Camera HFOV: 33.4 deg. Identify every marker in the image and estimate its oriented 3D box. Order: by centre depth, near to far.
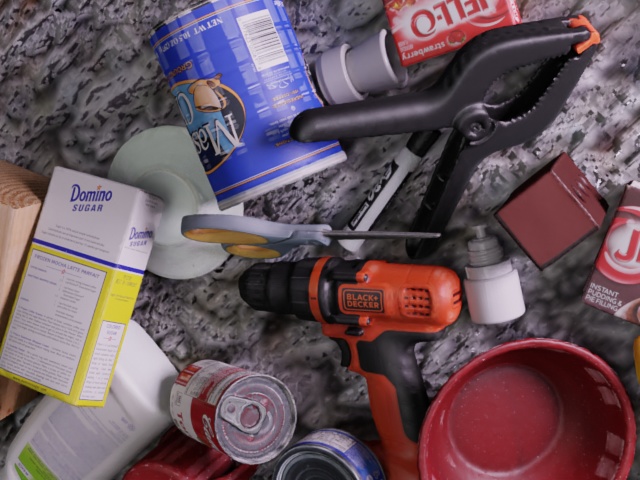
[{"bbox_3d":[0.053,-0.042,0.807,0.020,0.020,0.121,39,113,9],"label":"marker"}]

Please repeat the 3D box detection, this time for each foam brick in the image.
[{"bbox_3d":[0.162,-0.021,0.738,0.051,0.078,0.053,-41,88,23],"label":"foam brick"}]

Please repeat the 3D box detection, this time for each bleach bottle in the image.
[{"bbox_3d":[-0.228,0.181,0.947,0.251,0.068,0.102,-41,85,26],"label":"bleach bottle"}]

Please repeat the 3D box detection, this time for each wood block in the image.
[{"bbox_3d":[-0.287,0.045,0.921,0.091,0.090,0.206,20,109,16],"label":"wood block"}]

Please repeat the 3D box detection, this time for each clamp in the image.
[{"bbox_3d":[0.093,-0.088,0.735,0.210,0.036,0.164,-41,129,19],"label":"clamp"}]

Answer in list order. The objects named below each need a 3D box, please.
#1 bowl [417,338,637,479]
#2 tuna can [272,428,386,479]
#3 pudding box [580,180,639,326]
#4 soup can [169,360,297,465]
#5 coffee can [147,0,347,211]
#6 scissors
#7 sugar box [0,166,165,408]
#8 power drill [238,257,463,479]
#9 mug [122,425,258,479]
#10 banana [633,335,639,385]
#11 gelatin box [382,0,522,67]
[{"bbox_3d":[0.143,0.141,0.776,0.162,0.055,0.162,-2,103,-8],"label":"bowl"},{"bbox_3d":[0.006,0.189,0.809,0.086,0.033,0.086,8,106,28],"label":"tuna can"},{"bbox_3d":[0.249,0.020,0.735,0.113,0.039,0.090,22,109,15],"label":"pudding box"},{"bbox_3d":[-0.071,0.133,0.843,0.102,0.068,0.068,2,107,61],"label":"soup can"},{"bbox_3d":[-0.053,-0.105,0.788,0.103,0.102,0.140,-21,94,24],"label":"coffee can"},{"bbox_3d":[-0.005,0.001,0.810,0.202,0.096,0.016,5,76,12],"label":"scissors"},{"bbox_3d":[-0.193,0.037,0.857,0.093,0.048,0.176,16,86,27],"label":"sugar box"},{"bbox_3d":[0.024,0.105,0.832,0.185,0.057,0.188,2,104,29],"label":"power drill"},{"bbox_3d":[-0.106,0.206,0.893,0.117,0.081,0.093,-18,95,24],"label":"mug"},{"bbox_3d":[0.249,0.160,0.756,0.037,0.069,0.198,10,104,52],"label":"banana"},{"bbox_3d":[0.091,-0.171,0.756,0.089,0.030,0.073,-14,97,24],"label":"gelatin box"}]
